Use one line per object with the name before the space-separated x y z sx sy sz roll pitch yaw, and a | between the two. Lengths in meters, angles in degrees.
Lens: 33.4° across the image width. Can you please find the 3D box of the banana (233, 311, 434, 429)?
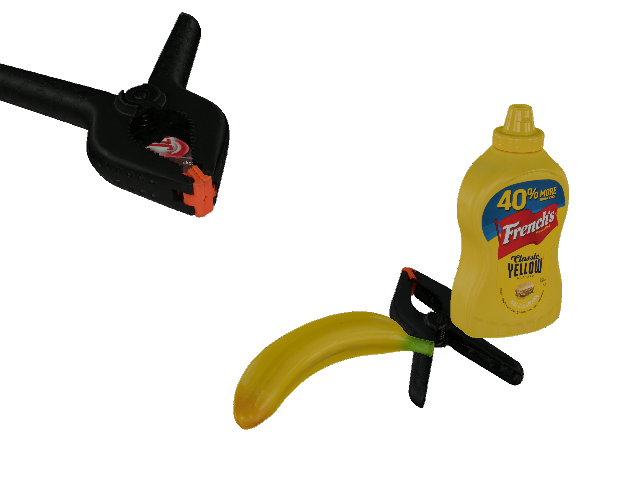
banana | -0.001 0.089 0.813 0.197 0.037 0.070 -18 27 -39

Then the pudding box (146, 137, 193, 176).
pudding box | -0.156 -0.094 1.090 0.090 0.039 0.113 6 25 -8

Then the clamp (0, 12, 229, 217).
clamp | -0.115 -0.091 0.729 0.164 0.036 0.210 -27 48 -26

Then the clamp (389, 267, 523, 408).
clamp | 0.130 0.094 1.083 0.120 0.171 0.039 0 -44 -17

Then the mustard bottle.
mustard bottle | 0.159 -0.018 0.882 0.096 0.192 0.058 -8 22 -20
